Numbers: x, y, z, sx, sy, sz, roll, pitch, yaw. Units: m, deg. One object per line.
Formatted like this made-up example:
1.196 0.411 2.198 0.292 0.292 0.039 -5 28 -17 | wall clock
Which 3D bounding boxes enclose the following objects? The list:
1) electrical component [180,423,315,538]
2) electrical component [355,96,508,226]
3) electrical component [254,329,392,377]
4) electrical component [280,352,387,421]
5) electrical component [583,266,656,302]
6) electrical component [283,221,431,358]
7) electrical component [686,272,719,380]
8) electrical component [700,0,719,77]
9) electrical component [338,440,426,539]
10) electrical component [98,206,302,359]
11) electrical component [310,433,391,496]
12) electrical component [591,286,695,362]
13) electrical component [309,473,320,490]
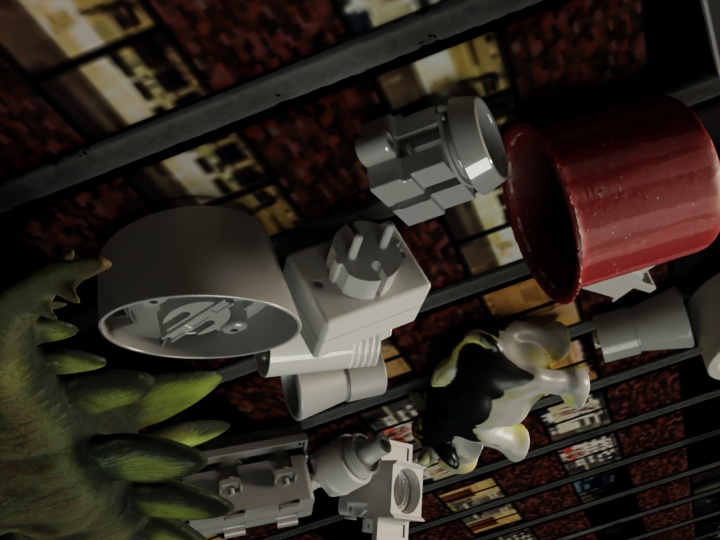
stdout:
-0.098 0.161 0.800 0.121 0.063 0.078 -8 150 -12 | electrical component
0.037 -0.053 0.509 0.055 0.048 0.066 -18 152 21 | electrical component
-0.020 0.039 0.643 0.081 0.043 0.043 -4 149 -20 | electrical component
-0.015 0.070 0.706 0.065 0.044 0.044 -11 151 -18 | electrical component
0.151 -0.018 0.627 0.081 0.042 0.064 14 138 -42 | electrical component
0.000 0.000 0.567 0.066 0.047 0.076 -20 154 -24 | electrical component
0.280 0.024 0.742 0.108 0.060 0.108 -13 151 -7 | electrical component
0.207 -0.120 0.460 0.109 0.056 0.109 -23 150 14 | electrical component
0.017 0.182 0.888 0.064 0.081 0.042 -8 160 38 | electrical component
-0.084 0.013 0.547 0.099 0.064 0.099 -12 151 -7 | electrical component
-0.004 0.148 0.843 0.062 0.043 0.043 -32 147 26 | electrical component
0.196 0.041 0.755 0.065 0.044 0.044 -16 151 12 | electrical component
-0.054 0.177 0.878 0.061 0.035 0.035 -12 151 -12 | electrical component
